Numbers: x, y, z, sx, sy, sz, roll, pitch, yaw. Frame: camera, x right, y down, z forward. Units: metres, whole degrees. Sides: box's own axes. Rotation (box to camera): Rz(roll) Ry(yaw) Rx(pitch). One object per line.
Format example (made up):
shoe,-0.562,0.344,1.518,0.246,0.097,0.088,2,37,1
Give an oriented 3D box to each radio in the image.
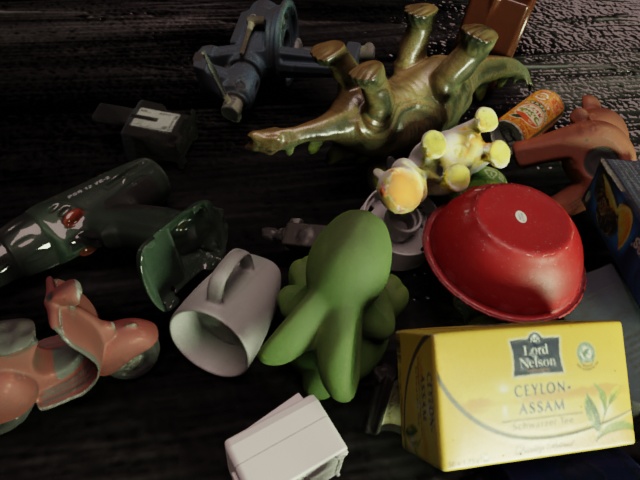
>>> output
radio,0.330,0.085,0.535,0.230,0.073,0.131,-16,52,-21

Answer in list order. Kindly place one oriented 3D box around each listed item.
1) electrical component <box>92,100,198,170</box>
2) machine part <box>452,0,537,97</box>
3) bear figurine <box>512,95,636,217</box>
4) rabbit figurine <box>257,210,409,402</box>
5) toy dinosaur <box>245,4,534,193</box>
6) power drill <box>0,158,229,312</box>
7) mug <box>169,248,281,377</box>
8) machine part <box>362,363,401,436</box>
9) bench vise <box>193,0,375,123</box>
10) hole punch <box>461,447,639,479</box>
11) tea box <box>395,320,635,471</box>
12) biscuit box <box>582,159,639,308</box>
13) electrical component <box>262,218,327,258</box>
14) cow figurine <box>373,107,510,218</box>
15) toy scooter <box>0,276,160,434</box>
electrical component,-0.222,-0.137,0.680,0.119,0.047,0.075,7,49,0
machine part,0.263,-0.334,0.798,0.087,0.201,0.201,22,51,8
bear figurine,0.330,-0.113,0.690,0.132,0.120,0.196,-25,11,26
rabbit figurine,0.008,0.052,0.464,0.121,0.170,0.159,21,50,12
toy dinosaur,0.123,-0.170,0.646,0.471,0.198,0.105,-24,56,-23
power drill,-0.209,0.003,0.526,0.208,0.085,0.232,10,39,35
mug,-0.080,0.053,0.502,0.081,0.109,0.107,12,36,16
machine part,0.105,0.133,0.476,0.139,0.084,0.039,-4,24,-20
bench vise,-0.047,-0.252,0.750,0.241,0.128,0.224,6,47,9
hole punch,0.195,0.204,0.411,0.142,0.092,0.116,-6,47,-6
tea box,0.151,0.114,0.421,0.170,0.068,0.098,-2,83,-16
biscuit box,0.325,0.002,0.519,0.063,0.059,0.203,4,42,-2
electrical component,0.000,-0.002,0.572,0.102,0.078,0.045,3,70,35
cow figurine,0.113,-0.074,0.570,0.167,0.098,0.068,-28,93,-25
toy scooter,-0.228,0.087,0.433,0.184,0.135,0.075,-16,54,-17
